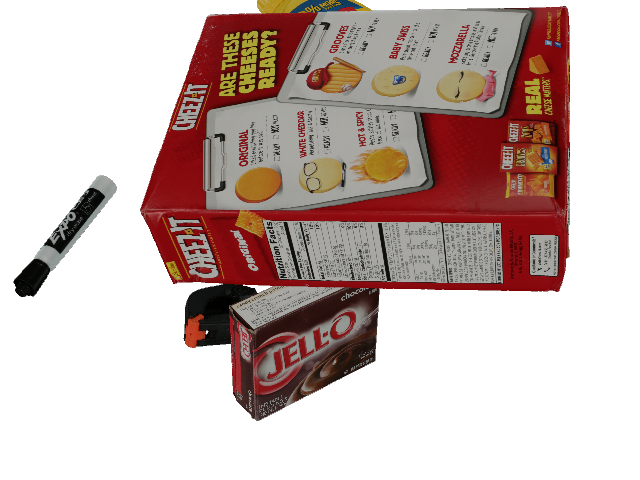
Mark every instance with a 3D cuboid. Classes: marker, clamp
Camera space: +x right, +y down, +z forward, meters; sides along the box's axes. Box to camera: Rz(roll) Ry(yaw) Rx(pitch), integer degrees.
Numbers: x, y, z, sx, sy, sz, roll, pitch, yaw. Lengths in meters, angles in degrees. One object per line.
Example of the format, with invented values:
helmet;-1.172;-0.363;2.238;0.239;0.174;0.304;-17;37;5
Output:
marker;-0.195;-0.003;0.815;0.020;0.020;0.121;0;44;35
clamp;-0.082;0.057;1.038;0.120;0.039;0.171;19;22;35

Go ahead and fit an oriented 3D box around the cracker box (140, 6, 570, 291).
cracker box;0.028;-0.053;0.590;0.214;0.164;0.072;0;-41;13

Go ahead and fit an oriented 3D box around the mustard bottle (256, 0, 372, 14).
mustard bottle;0.015;-0.151;0.857;0.096;0.058;0.192;-35;55;-23

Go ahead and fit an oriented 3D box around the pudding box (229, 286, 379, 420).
pudding box;-0.011;0.068;0.776;0.113;0.090;0.039;-25;47;-28
